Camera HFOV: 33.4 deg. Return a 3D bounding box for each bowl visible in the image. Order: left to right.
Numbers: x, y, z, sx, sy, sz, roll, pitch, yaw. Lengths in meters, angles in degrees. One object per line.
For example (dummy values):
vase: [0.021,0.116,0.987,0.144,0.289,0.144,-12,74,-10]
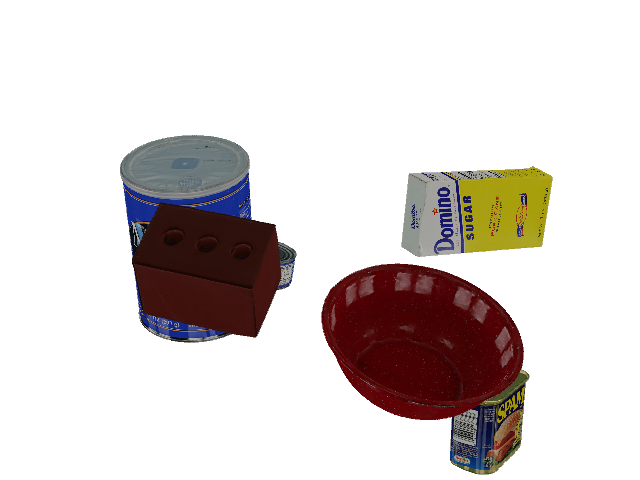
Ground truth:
bowl: [0.076,0.090,0.847,0.162,0.055,0.162,7,37,-6]

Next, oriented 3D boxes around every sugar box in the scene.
sugar box: [0.185,-0.034,1.255,0.176,0.093,0.048,-6,21,-26]

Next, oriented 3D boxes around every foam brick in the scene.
foam brick: [-0.069,0.018,0.657,0.078,0.053,0.051,11,-42,9]

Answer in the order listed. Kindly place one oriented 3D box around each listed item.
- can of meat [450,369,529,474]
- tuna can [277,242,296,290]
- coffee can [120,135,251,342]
can of meat: [0.175,0.186,1.117,0.058,0.084,0.101,11,18,31]
tuna can: [-0.070,0.024,1.122,0.086,0.034,0.086,8,16,-3]
coffee can: [-0.106,-0.002,0.879,0.103,0.140,0.103,-1,30,0]
